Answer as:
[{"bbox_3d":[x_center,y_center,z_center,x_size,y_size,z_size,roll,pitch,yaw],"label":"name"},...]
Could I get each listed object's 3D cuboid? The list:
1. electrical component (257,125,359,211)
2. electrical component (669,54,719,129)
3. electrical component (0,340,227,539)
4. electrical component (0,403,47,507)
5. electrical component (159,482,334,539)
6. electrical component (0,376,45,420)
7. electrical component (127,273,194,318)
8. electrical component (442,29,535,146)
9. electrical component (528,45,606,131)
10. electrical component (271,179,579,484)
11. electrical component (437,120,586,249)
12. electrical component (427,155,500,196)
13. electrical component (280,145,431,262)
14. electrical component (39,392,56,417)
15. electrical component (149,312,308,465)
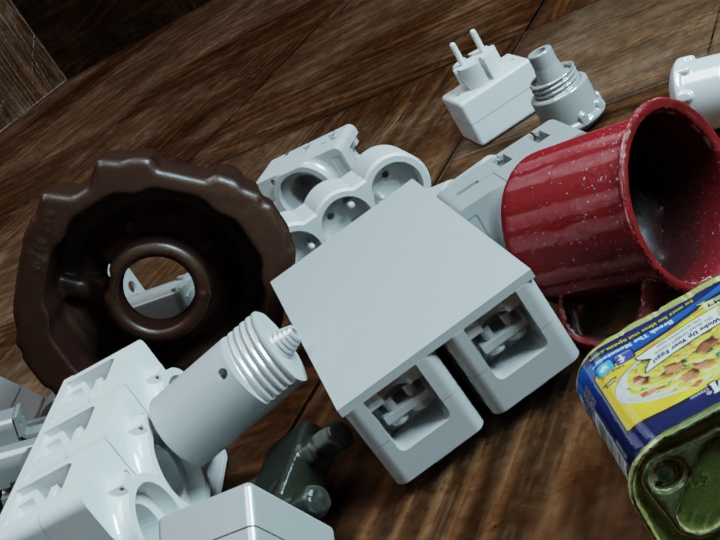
[{"bbox_3d":[-0.038,-0.074,0.898,0.089,0.050,0.055,-22,23,27],"label":"electrical component"},{"bbox_3d":[0.214,-0.105,0.624,0.062,0.048,0.048,-10,30,32],"label":"electrical component"},{"bbox_3d":[-0.117,0.112,0.548,0.062,0.089,0.150,-28,21,11],"label":"electrical component"},{"bbox_3d":[-0.193,0.120,0.669,0.057,0.078,0.058,-15,17,-7],"label":"electrical component"},{"bbox_3d":[-0.042,0.137,0.435,0.047,0.066,0.076,-25,51,19],"label":"electrical component"},{"bbox_3d":[-0.274,0.114,0.744,0.083,0.076,0.047,-57,15,18],"label":"electrical component"},{"bbox_3d":[-0.145,0.046,0.765,0.096,0.061,0.061,-19,9,5],"label":"electrical component"},{"bbox_3d":[0.097,-0.148,0.835,0.066,0.076,0.047,-34,21,-2],"label":"electrical component"},{"bbox_3d":[0.138,-0.125,0.747,0.048,0.062,0.048,-28,22,12],"label":"electrical component"},{"bbox_3d":[0.027,0.026,0.568,0.105,0.060,0.186,-36,22,-1],"label":"electrical component"},{"bbox_3d":[0.100,-0.042,0.635,0.089,0.050,0.055,-33,21,-1],"label":"electrical component"},{"bbox_3d":[0.067,-0.044,0.700,0.065,0.044,0.044,-20,24,41],"label":"electrical component"},{"bbox_3d":[-0.018,-0.043,0.799,0.138,0.052,0.074,-35,21,-4],"label":"electrical component"},{"bbox_3d":[-0.198,0.108,0.734,0.045,0.045,0.055,-30,21,8],"label":"electrical component"},{"bbox_3d":[-0.061,0.056,0.537,0.081,0.043,0.043,-40,19,13],"label":"electrical component"}]
